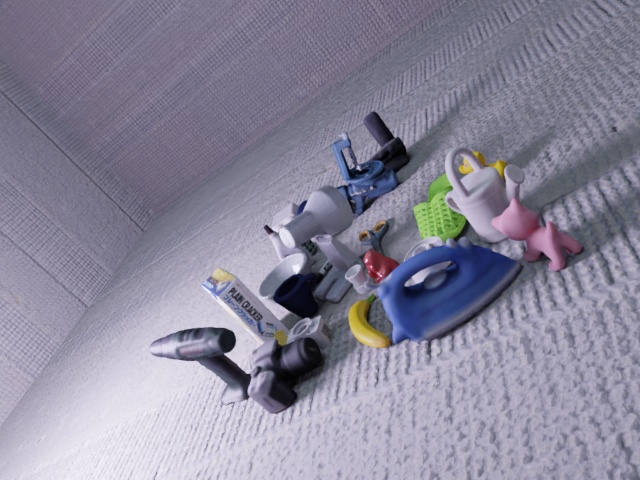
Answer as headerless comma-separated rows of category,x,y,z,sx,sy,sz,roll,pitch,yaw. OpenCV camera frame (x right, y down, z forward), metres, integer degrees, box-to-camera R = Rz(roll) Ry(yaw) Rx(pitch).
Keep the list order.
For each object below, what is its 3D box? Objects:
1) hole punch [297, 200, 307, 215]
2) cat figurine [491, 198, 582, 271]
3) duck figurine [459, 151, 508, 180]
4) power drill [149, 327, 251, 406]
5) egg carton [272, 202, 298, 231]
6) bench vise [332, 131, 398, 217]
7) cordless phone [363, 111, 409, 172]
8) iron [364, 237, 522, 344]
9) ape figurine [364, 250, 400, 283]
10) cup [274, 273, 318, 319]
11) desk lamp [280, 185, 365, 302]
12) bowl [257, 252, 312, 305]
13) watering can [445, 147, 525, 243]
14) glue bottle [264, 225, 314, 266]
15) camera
hole punch,-0.006,-0.086,1.751,0.101,0.091,0.108,-29,24,28
cat figurine,0.356,-0.018,0.966,0.067,0.118,0.127,-45,22,-9
duck figurine,0.361,-0.162,1.282,0.104,0.086,0.077,-21,29,42
power drill,-0.251,0.278,1.291,0.229,0.209,0.076,-25,26,34
egg carton,-0.103,-0.059,1.891,0.107,0.069,0.150,-36,22,14
bench vise,0.084,-0.180,1.602,0.207,0.220,0.121,-40,21,1
cordless phone,0.164,-0.279,1.708,0.147,0.185,0.094,-40,21,2
iron,0.211,0.067,1.012,0.258,0.142,0.118,-35,22,14
ape figurine,0.128,0.059,1.237,0.076,0.092,0.077,-38,22,8
cup,-0.038,0.135,1.367,0.117,0.095,0.091,-34,22,18
desk lamp,0.013,0.005,1.370,0.117,0.214,0.203,-6,40,56
bowl,-0.079,0.114,1.505,0.167,0.075,0.167,-34,22,17
watering can,0.310,-0.098,1.095,0.172,0.194,0.101,-27,25,32
glue bottle,-0.095,0.021,1.576,0.078,0.173,0.037,-38,22,6
camera,-0.074,0.258,1.179,0.136,0.101,0.143,-31,23,24
